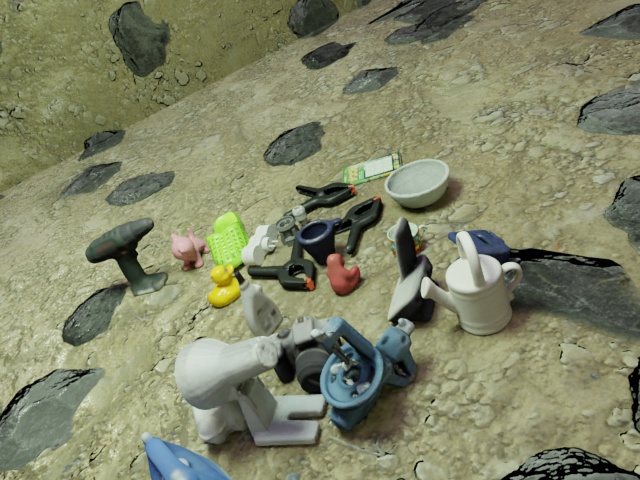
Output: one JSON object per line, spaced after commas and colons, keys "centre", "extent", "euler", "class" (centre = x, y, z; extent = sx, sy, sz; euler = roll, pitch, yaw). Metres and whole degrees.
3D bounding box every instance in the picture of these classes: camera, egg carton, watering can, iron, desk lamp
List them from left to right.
{"centre": [-0.243, 0.387, 0.956], "extent": [0.119, 0.142, 0.257], "euler": [-41, 36, -25], "class": "iron"}
{"centre": [-0.191, 0.314, 1.095], "extent": [0.107, 0.069, 0.150], "euler": [-29, 33, -8], "class": "egg carton"}
{"centre": [-0.121, 0.255, 1.000], "extent": [0.202, 0.214, 0.118], "euler": [-10, 35, 21], "class": "desk lamp"}
{"centre": [-0.032, 0.223, 1.095], "extent": [0.143, 0.101, 0.136], "euler": [-20, 33, 6], "class": "camera"}
{"centre": [0.271, 0.074, 1.027], "extent": [0.173, 0.194, 0.100], "euler": [-30, 33, -10], "class": "watering can"}

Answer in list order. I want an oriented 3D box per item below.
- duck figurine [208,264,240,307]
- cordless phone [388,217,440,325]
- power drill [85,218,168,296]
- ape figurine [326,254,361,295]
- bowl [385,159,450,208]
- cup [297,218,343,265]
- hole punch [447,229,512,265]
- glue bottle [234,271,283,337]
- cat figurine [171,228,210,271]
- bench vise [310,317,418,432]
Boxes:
{"centre": [-0.241, 0.105, 1.410], "extent": [0.077, 0.086, 0.105], "euler": [14, 48, 44], "class": "duck figurine"}
{"centre": [0.164, 0.061, 1.122], "extent": [0.094, 0.185, 0.147], "euler": [-7, 36, 24], "class": "cordless phone"}
{"centre": [-0.505, 0.046, 1.550], "extent": [0.229, 0.209, 0.075], "euler": [-14, 34, 15], "class": "power drill"}
{"centre": [0.044, 0.069, 1.275], "extent": [0.077, 0.092, 0.076], "euler": [6, 43, 38], "class": "ape figurine"}
{"centre": [0.252, -0.130, 1.443], "extent": [0.167, 0.075, 0.167], "euler": [-17, 33, 12], "class": "bowl"}
{"centre": [0.013, 0.005, 1.384], "extent": [0.118, 0.095, 0.091], "euler": [-30, 33, -8], "class": "cup"}
{"centre": [0.326, 0.017, 1.170], "extent": [0.101, 0.091, 0.108], "euler": [-28, 33, -6], "class": "hole punch"}
{"centre": [-0.141, 0.132, 1.227], "extent": [0.037, 0.173, 0.078], "euler": [9, 45, 40], "class": "glue bottle"}
{"centre": [-0.368, 0.018, 1.586], "extent": [0.067, 0.118, 0.128], "euler": [-13, 34, 17], "class": "cat figurine"}
{"centre": [0.065, 0.188, 0.970], "extent": [0.121, 0.220, 0.208], "euler": [6, 43, 38], "class": "bench vise"}
